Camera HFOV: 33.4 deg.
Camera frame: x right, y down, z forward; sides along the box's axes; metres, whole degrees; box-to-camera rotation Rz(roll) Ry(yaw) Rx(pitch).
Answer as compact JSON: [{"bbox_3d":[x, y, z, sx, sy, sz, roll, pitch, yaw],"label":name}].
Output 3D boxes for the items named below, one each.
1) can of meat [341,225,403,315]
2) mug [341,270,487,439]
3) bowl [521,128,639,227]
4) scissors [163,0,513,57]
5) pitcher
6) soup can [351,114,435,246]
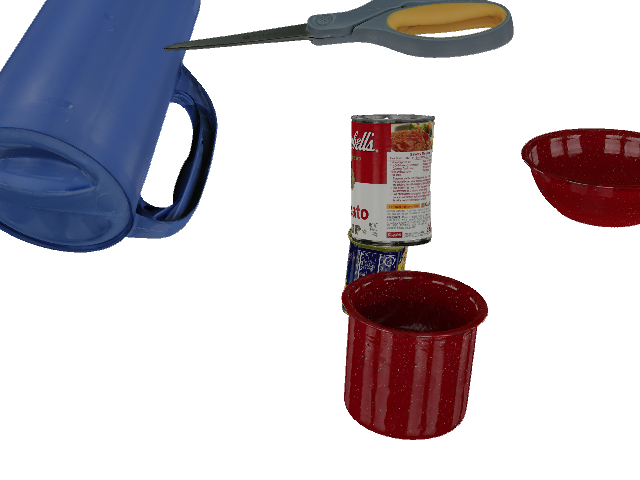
[{"bbox_3d":[0.056,0.024,1.061,0.057,0.084,0.102,10,22,9],"label":"can of meat"},{"bbox_3d":[0.060,0.070,0.704,0.093,0.081,0.117,8,24,11],"label":"mug"},{"bbox_3d":[0.268,-0.055,0.999,0.162,0.055,0.162,-1,25,0],"label":"bowl"},{"bbox_3d":[0.015,-0.135,0.631,0.202,0.016,0.096,5,42,19],"label":"scissors"},{"bbox_3d":[-0.162,-0.116,0.808,0.145,0.242,0.149,-5,-41,24],"label":"pitcher"},{"bbox_3d":[0.059,-0.050,0.870,0.068,0.102,0.068,0,10,0],"label":"soup can"}]
